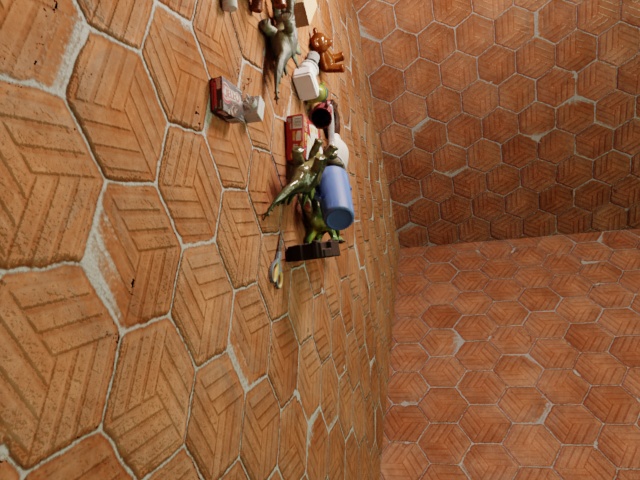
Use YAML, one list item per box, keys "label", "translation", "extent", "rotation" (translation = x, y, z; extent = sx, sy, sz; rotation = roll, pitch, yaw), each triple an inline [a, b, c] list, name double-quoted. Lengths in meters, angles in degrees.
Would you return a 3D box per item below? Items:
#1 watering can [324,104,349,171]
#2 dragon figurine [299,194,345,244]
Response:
- label: "watering can"
  translation: [0.060, -0.390, 2.221]
  extent: [0.104, 0.340, 0.230]
  rotation: [-5, 40, 16]
- label: "dragon figurine"
  translation: [0.006, -0.098, 1.953]
  extent: [0.122, 0.244, 0.410]
  rotation: [-14, -5, 14]
